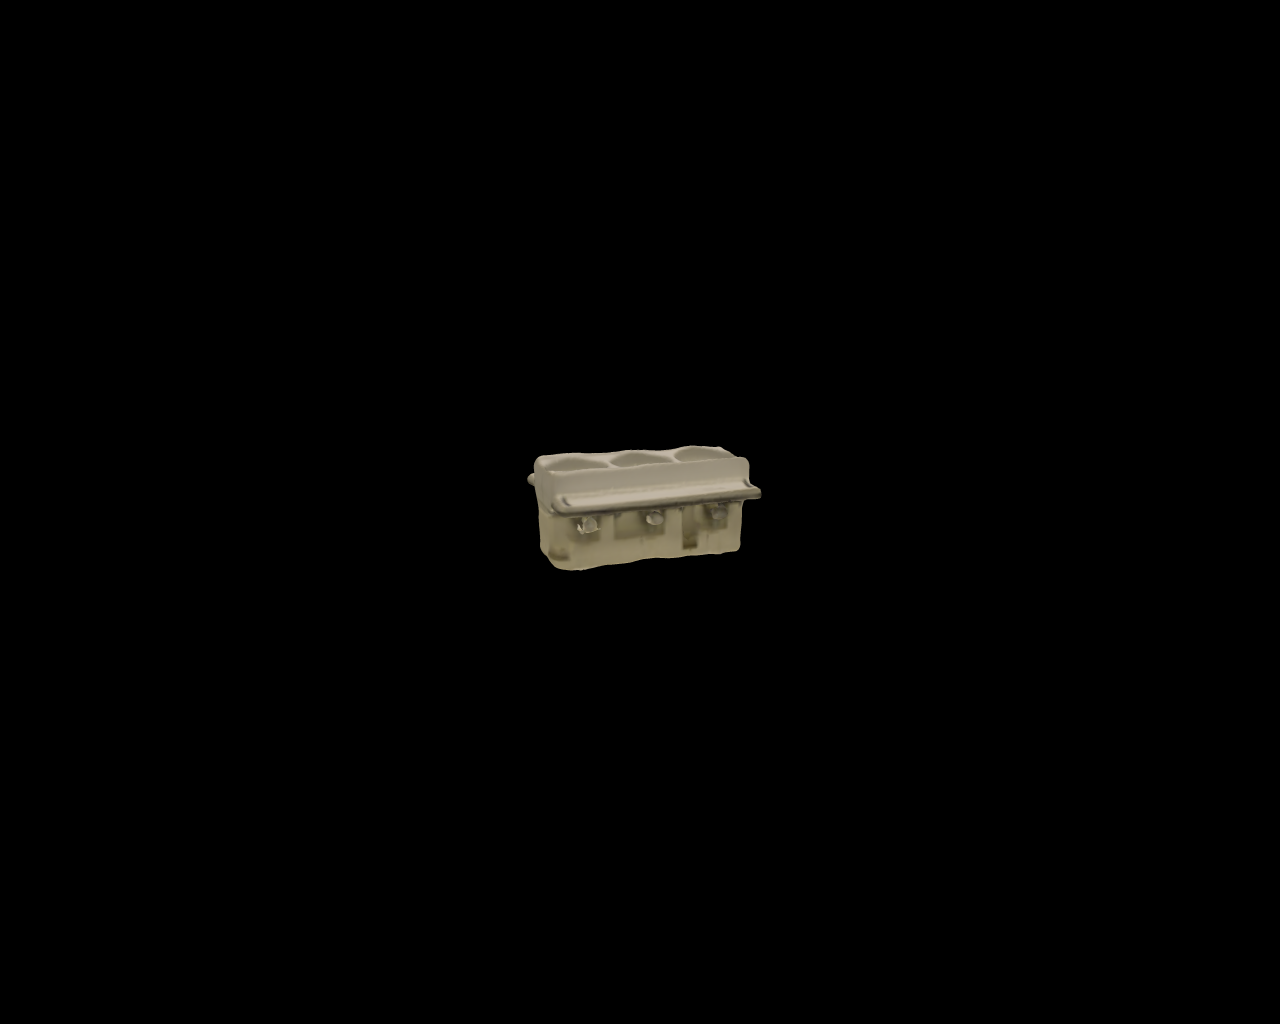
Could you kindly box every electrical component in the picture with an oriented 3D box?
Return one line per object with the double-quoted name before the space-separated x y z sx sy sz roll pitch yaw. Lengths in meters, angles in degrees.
"electrical component" 0.001 -0.003 0.650 0.121 0.063 0.079 -5 16 -18
